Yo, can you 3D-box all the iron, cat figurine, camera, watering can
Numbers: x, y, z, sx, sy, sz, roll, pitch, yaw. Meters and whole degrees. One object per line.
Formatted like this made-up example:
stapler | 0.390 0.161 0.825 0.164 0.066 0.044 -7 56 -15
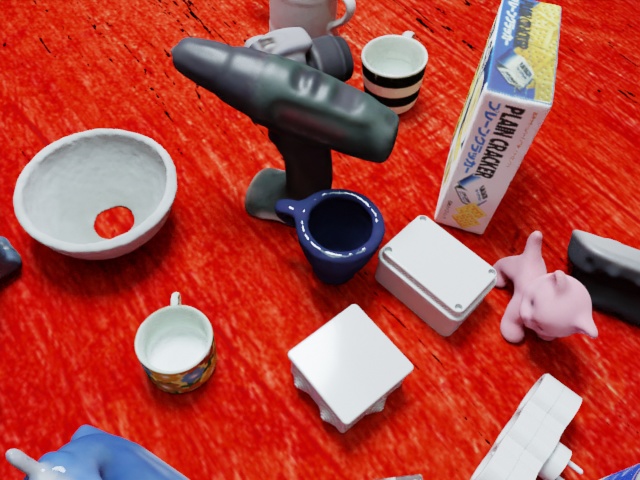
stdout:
iron | -0.122 0.235 0.429 0.258 0.141 0.119 27 60 13
cat figurine | 0.230 0.052 0.587 0.067 0.118 0.127 -1 58 -5
camera | -0.019 -0.220 0.752 0.137 0.101 0.143 -21 61 -17
watering can | -0.029 -0.360 0.785 0.172 0.194 0.101 13 57 4

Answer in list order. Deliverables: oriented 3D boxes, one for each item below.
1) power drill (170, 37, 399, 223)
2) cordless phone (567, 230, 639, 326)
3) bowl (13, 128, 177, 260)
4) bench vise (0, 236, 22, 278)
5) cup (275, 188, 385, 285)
power drill | -0.037 -0.105 0.613 0.229 0.208 0.075 13 57 4
cordless phone | 0.350 0.005 0.586 0.147 0.185 0.094 18 58 8
bowl | -0.239 -0.040 0.635 0.167 0.075 0.167 2 57 -3
bench vise | -0.374 -0.063 0.554 0.207 0.220 0.122 31 60 15
cup | 0.006 0.002 0.615 0.117 0.095 0.092 20 58 8
